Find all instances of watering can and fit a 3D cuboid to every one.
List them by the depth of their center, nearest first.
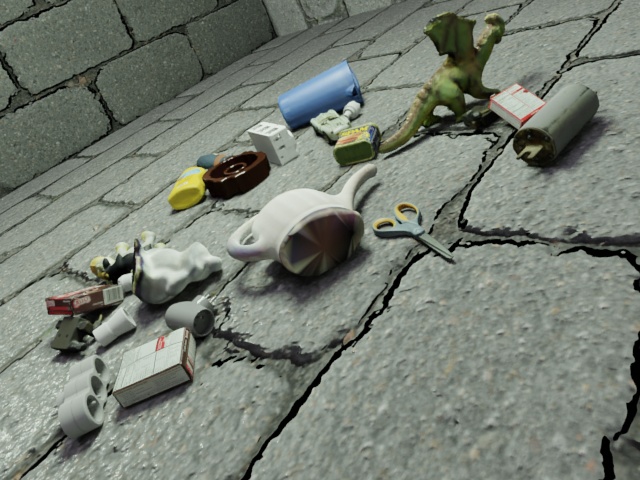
[{"bbox_3d":[0.003,-0.046,0.916,0.350,0.102,0.227,-28,29,-17],"label":"watering can"}]

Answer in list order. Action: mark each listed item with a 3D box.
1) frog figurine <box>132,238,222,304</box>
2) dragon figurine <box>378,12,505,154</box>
[{"bbox_3d":[-0.270,0.060,0.974,0.159,0.122,0.138,5,8,-24],"label":"frog figurine"},{"bbox_3d":[0.272,-0.374,1.136,0.414,0.238,0.123,-32,33,-19],"label":"dragon figurine"}]
